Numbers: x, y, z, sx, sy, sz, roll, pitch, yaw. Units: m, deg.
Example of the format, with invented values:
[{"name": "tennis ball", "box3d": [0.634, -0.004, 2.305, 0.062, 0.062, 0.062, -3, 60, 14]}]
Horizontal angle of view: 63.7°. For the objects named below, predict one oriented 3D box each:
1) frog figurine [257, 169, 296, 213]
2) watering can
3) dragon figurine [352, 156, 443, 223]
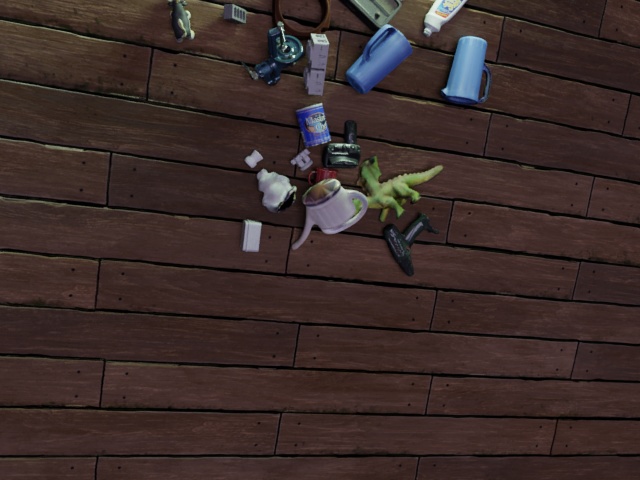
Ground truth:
[{"name": "frog figurine", "box3d": [-0.172, -0.183, 1.913, 0.161, 0.122, 0.136, 36, 100, 19]}, {"name": "watering can", "box3d": [0.006, -0.096, 1.907, 0.346, 0.106, 0.220, -27, 127, 10]}, {"name": "dragon figurine", "box3d": [0.262, -0.221, 2.002, 0.411, 0.122, 0.242, -45, 98, -4]}]
